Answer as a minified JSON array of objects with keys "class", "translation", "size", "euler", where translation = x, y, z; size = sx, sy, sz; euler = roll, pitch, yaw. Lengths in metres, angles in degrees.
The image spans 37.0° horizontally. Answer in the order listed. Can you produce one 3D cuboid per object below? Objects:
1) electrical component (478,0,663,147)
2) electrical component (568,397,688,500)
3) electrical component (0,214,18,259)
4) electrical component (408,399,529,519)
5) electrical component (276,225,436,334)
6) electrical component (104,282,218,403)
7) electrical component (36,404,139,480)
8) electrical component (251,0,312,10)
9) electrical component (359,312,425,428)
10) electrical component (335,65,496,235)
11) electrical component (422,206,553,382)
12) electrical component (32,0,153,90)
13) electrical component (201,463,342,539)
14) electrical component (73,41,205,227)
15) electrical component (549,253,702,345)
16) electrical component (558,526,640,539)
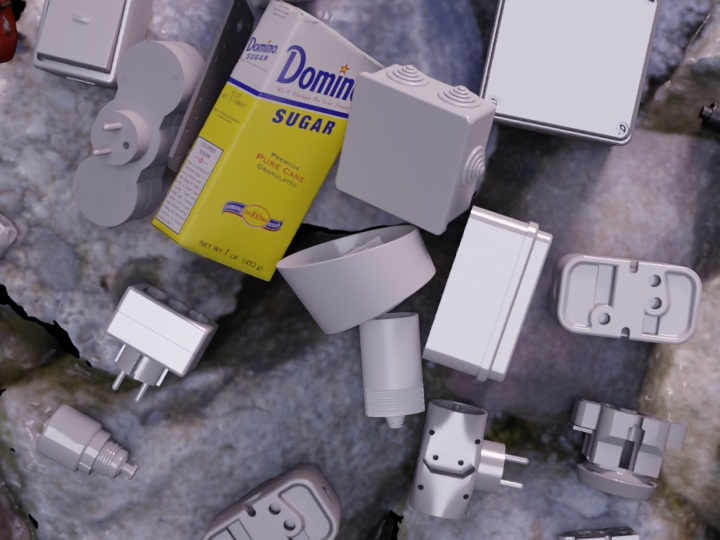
[{"class":"electrical component","translation":[0.143,-0.149,0.752],"size":[0.109,0.056,0.108],"euler":[12,94,2]},{"class":"electrical component","translation":[0.186,0.128,0.766],"size":[0.078,0.058,0.057],"euler":[13,91,1]},{"class":"electrical component","translation":[-0.282,-0.014,0.789],"size":[0.035,0.035,0.061],"euler":[39,96,0]},{"class":"electrical component","translation":[0.081,0.140,0.777],"size":[0.079,0.043,0.077],"euler":[11,94,2]},{"class":"electrical component","translation":[0.000,0.000,0.747],"size":[0.099,0.099,0.064],"euler":[-29,98,4]},{"class":"electrical component","translation":[-0.152,0.058,0.781],"size":[0.066,0.047,0.076],"euler":[30,94,0]},{"class":"electrical component","translation":[-0.200,0.130,0.790],"size":[0.078,0.040,0.040],"euler":[29,94,0]},{"class":"electrical component","translation":[-0.047,-0.231,0.738],"size":[0.064,0.099,0.099],"euler":[-4,93,-4]},{"class":"electrical component","translation":[0.023,0.073,0.776],"size":[0.043,0.043,0.081],"euler":[-4,93,3]},{"class":"electrical component","translation":[0.039,-0.085,0.738],"size":[0.100,0.048,0.099],"euler":[26,123,22]},{"class":"electrical component","translation":[0.089,0.016,0.753],"size":[0.057,0.078,0.113],"euler":[19,94,4]},{"class":"electrical component","translation":[-0.188,-0.181,0.762],"size":[0.062,0.061,0.096],"euler":[14,94,2]},{"class":"electrical component","translation":[-0.062,0.185,0.778],"size":[0.095,0.059,0.053],"euler":[-33,91,4]},{"class":"electrical component","translation":[-0.160,-0.092,0.742],"size":[0.052,0.074,0.138],"euler":[31,110,11]},{"class":"electrical component","translation":[0.184,0.019,0.758],"size":[0.095,0.059,0.053],"euler":[7,93,2]},{"class":"electrical component","translation":[0.179,0.218,0.777],"size":[0.066,0.048,0.055],"euler":[-5,86,3]}]
